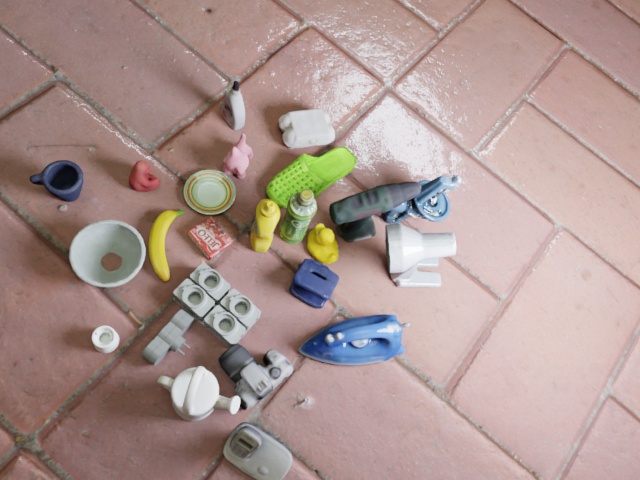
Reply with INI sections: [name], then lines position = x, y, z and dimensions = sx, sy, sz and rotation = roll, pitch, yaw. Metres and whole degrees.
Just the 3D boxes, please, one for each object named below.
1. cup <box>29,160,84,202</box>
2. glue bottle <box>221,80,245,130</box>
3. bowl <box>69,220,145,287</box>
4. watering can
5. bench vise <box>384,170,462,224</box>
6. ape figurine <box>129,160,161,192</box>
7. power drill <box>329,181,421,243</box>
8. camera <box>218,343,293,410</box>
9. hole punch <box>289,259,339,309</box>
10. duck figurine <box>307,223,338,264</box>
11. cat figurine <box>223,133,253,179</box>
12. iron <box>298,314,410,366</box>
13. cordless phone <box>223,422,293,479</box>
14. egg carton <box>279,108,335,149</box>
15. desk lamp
[cup]
position = -0.624, -0.131, 1.374
dimensions = 0.118, 0.095, 0.091
rotation = -4, 69, -14
[glue bottle]
position = -0.228, -0.367, 1.519
dimensions = 0.037, 0.173, 0.078
rotation = -35, 79, -23
[bowl]
position = -0.493, 0.041, 1.343
dimensions = 0.167, 0.074, 0.167
rotation = 5, 67, -11
[watering can]
position = -0.257, 0.323, 1.214
dimensions = 0.173, 0.194, 0.101
rotation = 1, 68, -12
[bench vise]
position = 0.267, -0.102, 1.496
dimensions = 0.208, 0.219, 0.121
rotation = -16, 72, -18
[ape figurine]
position = -0.442, -0.166, 1.432
dimensions = 0.076, 0.092, 0.077
rotation = -22, 74, -20
[power drill]
position = 0.125, -0.073, 1.458
dimensions = 0.230, 0.208, 0.075
rotation = -15, 72, -18
[camera]
position = -0.153, 0.291, 1.302
dimensions = 0.143, 0.100, 0.136
rotation = -39, 80, -24
[hole punch]
position = -0.013, 0.100, 1.419
dimensions = 0.108, 0.091, 0.101
rotation = 28, 65, 0
[duck figurine]
position = 0.013, 0.005, 1.468
dimensions = 0.078, 0.086, 0.104
rotation = -23, 74, -20
[cat figurine]
position = -0.213, -0.218, 1.491
dimensions = 0.067, 0.117, 0.128
rotation = 15, 65, -6
[iron]
position = 0.084, 0.232, 1.358
dimensions = 0.259, 0.141, 0.118
rotation = -6, 69, -15
[cordless phone]
position = -0.124, 0.444, 1.199
dimensions = 0.147, 0.185, 0.094
rotation = 30, 65, 1
[egg carton]
position = -0.036, -0.308, 1.596
dimensions = 0.150, 0.069, 0.107
rotation = -12, 71, -17
[desk lamp]
position = 0.238, 0.037, 1.435
dimensions = 0.203, 0.213, 0.118
rotation = 1, 67, -12
